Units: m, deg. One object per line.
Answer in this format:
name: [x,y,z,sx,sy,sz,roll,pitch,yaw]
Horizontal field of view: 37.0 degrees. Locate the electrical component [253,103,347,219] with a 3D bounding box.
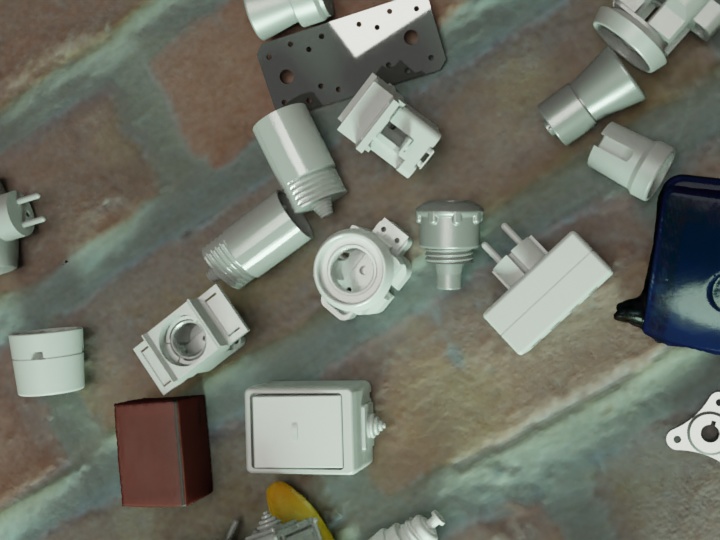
electrical component: [-0.041,-0.075,0.781,0.043,0.043,0.081,-28,83,13]

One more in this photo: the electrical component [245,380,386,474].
electrical component: [-0.031,0.112,0.766,0.096,0.061,0.061,-2,89,15]

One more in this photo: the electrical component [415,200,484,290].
electrical component: [0.063,-0.018,0.753,0.048,0.048,0.062,2,97,15]

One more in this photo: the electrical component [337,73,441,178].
electrical component: [0.021,-0.099,0.751,0.064,0.081,0.042,37,104,-12]

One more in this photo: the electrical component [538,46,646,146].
electrical component: [0.155,-0.115,0.732,0.065,0.044,0.044,-36,81,17]

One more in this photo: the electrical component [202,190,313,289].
electrical component: [-0.079,-0.018,0.790,0.081,0.043,0.043,-36,81,12]

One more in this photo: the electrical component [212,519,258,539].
electrical component: [-0.101,0.223,0.789,0.077,0.044,0.079,18,74,28]

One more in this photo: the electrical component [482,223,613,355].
electrical component: [0.117,0.002,0.736,0.083,0.047,0.075,-44,79,10]

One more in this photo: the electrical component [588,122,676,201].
electrical component: [0.182,-0.074,0.725,0.046,0.040,0.040,32,97,19]

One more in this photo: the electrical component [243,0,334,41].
electrical component: [-0.052,-0.196,0.785,0.055,0.045,0.045,-15,86,14]

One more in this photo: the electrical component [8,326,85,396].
electrical component: [-0.239,0.070,0.826,0.055,0.055,0.047,-5,92,15]

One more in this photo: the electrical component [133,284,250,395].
electrical component: [-0.119,0.050,0.789,0.081,0.064,0.042,-37,81,12]

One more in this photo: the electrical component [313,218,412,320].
electrical component: [0.000,0.000,0.762,0.058,0.057,0.078,40,99,12]

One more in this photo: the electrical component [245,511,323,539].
electrical component: [-0.057,0.214,0.735,0.061,0.062,0.096,-24,79,23]

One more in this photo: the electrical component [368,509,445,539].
electrical component: [0.028,0.199,0.760,0.078,0.040,0.040,-43,79,10]

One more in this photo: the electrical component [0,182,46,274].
electrical component: [-0.284,-0.039,0.843,0.079,0.044,0.077,-15,85,14]

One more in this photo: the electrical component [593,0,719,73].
electrical component: [0.193,-0.169,0.713,0.078,0.058,0.057,43,97,11]
